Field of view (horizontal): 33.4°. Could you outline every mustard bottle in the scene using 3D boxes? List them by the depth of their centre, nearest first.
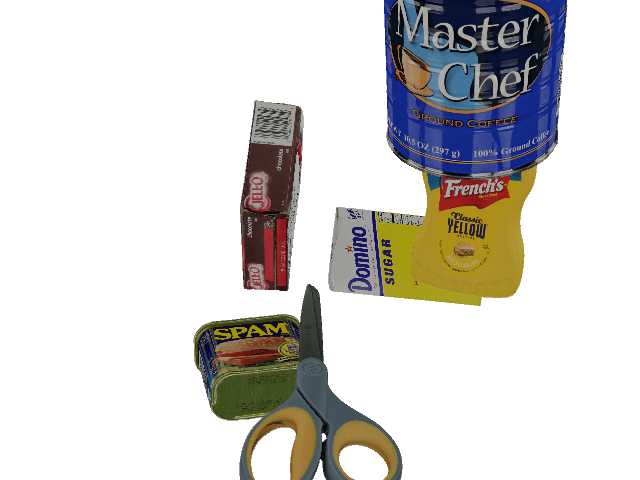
[{"bbox_3d":[0.134,-0.050,0.912,0.096,0.192,0.058,11,22,18],"label":"mustard bottle"}]

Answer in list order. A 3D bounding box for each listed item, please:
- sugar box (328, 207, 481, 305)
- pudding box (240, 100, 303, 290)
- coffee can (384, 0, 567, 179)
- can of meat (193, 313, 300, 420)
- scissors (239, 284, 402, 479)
[{"bbox_3d":[0.100,0.019,1.215,0.176,0.093,0.048,4,22,-3],"label":"sugar box"},{"bbox_3d":[-0.036,-0.033,0.788,0.039,0.113,0.090,6,-40,1],"label":"pudding box"},{"bbox_3d":[0.086,-0.120,0.598,0.103,0.140,0.103,-3,36,2],"label":"coffee can"},{"bbox_3d":[-0.057,0.114,0.954,0.102,0.057,0.084,-5,27,-13],"label":"can of meat"},{"bbox_3d":[0.012,0.089,0.627,0.096,0.016,0.201,12,32,10],"label":"scissors"}]
